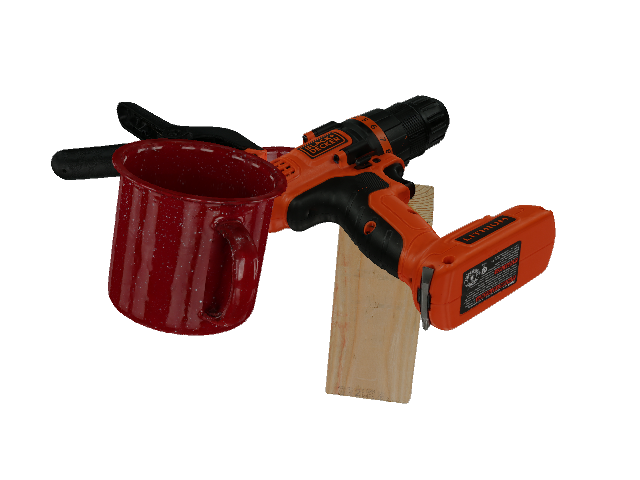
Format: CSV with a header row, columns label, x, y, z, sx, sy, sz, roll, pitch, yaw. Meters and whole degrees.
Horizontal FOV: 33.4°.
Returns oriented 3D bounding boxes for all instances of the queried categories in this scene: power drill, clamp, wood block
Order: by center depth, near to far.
label,x,y,z,sx,sy,sz,roll,pitch,yaw
power drill,0.065,-0.028,0.727,0.184,0.057,0.188,-30,44,-28
clamp,-0.129,-0.069,0.870,0.172,0.039,0.120,14,40,26
wood block,0.059,0.051,1.081,0.090,0.206,0.090,7,26,4

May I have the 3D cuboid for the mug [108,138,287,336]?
label,x,y,z,sx,sy,sz,roll,pitch,yaw
mug,-0.064,0.003,0.567,0.093,0.081,0.117,-3,26,-33

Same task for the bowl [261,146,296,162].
label,x,y,z,sx,sy,sz,roll,pitch,yaw
bowl,-0.042,-0.058,1.277,0.162,0.055,0.162,5,27,-2
